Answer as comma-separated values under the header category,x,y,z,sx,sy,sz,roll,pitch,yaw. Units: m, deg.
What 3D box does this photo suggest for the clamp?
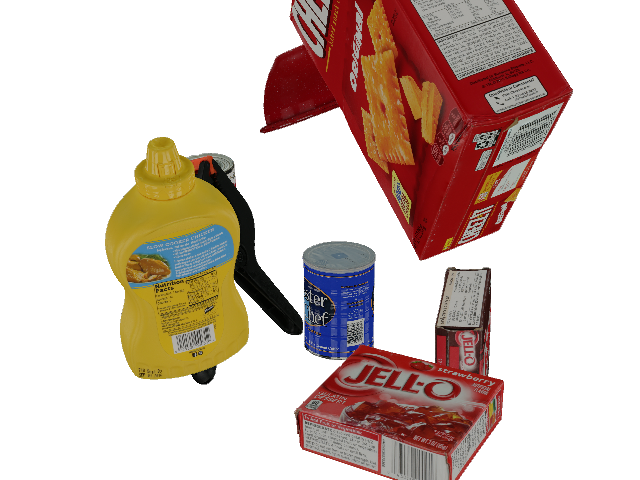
category,x,y,z,sx,sy,sz,roll,pitch,yaw
clamp,-0.085,0.021,1.042,0.036,0.210,0.164,-11,0,35

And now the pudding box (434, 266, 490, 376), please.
category,x,y,z,sx,sy,sz,roll,pitch,yaw
pudding box,0.107,0.081,0.796,0.039,0.090,0.113,2,22,9

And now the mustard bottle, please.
category,x,y,z,sx,sy,sz,roll,pitch,yaw
mustard bottle,-0.105,0.011,0.771,0.096,0.192,0.058,-15,40,-17

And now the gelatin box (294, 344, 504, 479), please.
category,x,y,z,sx,sy,sz,roll,pitch,yaw
gelatin box,0.042,0.092,0.567,0.089,0.030,0.073,12,30,28

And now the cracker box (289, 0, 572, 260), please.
category,x,y,z,sx,sy,sz,roll,pitch,yaw
cracker box,0.054,-0.118,0.666,0.072,0.214,0.164,-21,-22,-15

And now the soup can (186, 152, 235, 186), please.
category,x,y,z,sx,sy,sz,roll,pitch,yaw
soup can,-0.131,-0.043,1.243,0.068,0.102,0.068,-1,28,0

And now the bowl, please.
category,x,y,z,sx,sy,sz,roll,pitch,yaw
bowl,0.015,-0.143,0.880,0.162,0.055,0.162,-22,9,3

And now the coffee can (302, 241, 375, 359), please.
category,x,y,z,sx,sy,sz,roll,pitch,yaw
coffee can,0.027,0.084,1.520,0.103,0.140,0.103,0,22,0
